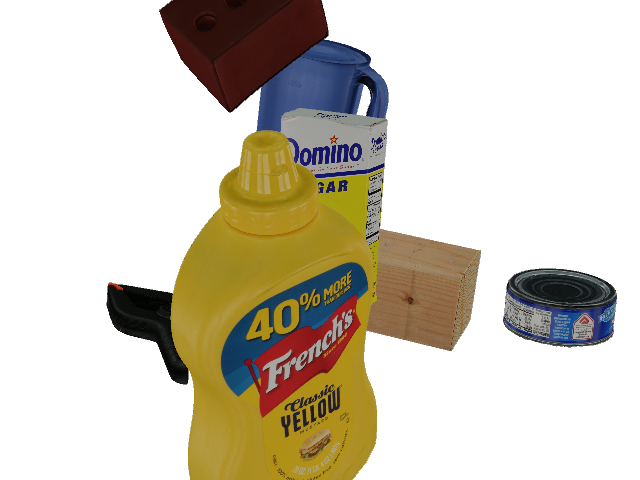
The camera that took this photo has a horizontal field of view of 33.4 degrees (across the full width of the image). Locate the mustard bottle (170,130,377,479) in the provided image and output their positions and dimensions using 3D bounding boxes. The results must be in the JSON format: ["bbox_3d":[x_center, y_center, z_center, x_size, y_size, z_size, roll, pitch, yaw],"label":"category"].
[{"bbox_3d":[-0.019,0.038,0.478,0.096,0.192,0.058,-23,39,-28],"label":"mustard bottle"}]

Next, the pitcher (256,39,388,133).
[{"bbox_3d":[-0.013,-0.128,1.351,0.144,0.243,0.149,4,22,-16],"label":"pitcher"}]

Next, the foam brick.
[{"bbox_3d":[-0.043,-0.124,0.612,0.078,0.053,0.051,-40,-24,-9],"label":"foam brick"}]

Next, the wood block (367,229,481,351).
[{"bbox_3d":[0.062,0.044,1.183,0.206,0.091,0.090,13,24,18],"label":"wood block"}]

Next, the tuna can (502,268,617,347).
[{"bbox_3d":[0.187,0.051,0.835,0.086,0.034,0.086,1,18,-1],"label":"tuna can"}]

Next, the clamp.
[{"bbox_3d":[-0.162,0.093,1.143,0.210,0.036,0.164,18,20,28],"label":"clamp"}]

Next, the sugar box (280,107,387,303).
[{"bbox_3d":[0.008,-0.028,0.982,0.093,0.176,0.048,10,20,25],"label":"sugar box"}]
